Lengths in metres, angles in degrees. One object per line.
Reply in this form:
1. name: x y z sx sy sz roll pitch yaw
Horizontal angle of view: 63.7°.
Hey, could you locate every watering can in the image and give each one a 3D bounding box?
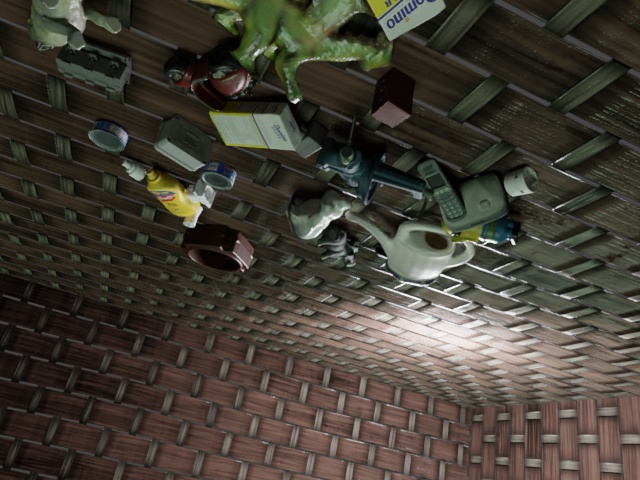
1. watering can: 0.224 0.017 1.356 0.348 0.106 0.219 12 142 1

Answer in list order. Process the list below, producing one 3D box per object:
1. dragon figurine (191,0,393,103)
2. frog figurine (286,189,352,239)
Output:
1. dragon figurine: -0.047 -0.358 0.763 0.406 0.125 0.239 29 132 -35
2. frog figurine: 0.004 -0.065 1.299 0.159 0.122 0.138 -2 -175 10
